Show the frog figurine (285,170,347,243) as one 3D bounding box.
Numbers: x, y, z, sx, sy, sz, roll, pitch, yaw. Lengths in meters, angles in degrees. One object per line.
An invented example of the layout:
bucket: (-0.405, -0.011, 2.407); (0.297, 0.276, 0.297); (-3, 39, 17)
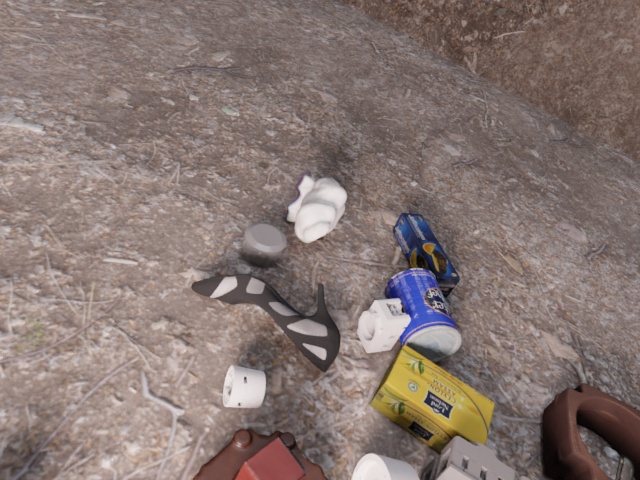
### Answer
frog figurine: (0.003, -0.052, 1.027); (0.121, 0.137, 0.162); (37, 7, -33)
